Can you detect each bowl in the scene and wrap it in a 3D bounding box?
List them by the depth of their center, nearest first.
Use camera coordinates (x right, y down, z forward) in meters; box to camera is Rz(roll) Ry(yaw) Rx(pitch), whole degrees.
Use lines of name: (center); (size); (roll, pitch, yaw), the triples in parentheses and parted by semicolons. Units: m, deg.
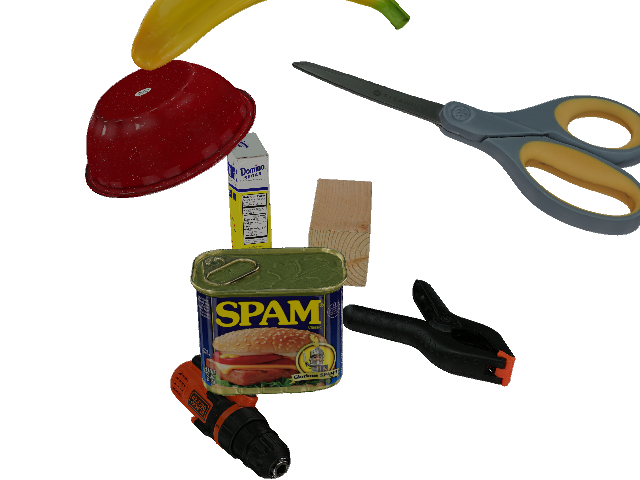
bowl: (-0.139, -0.106, 0.909); (0.162, 0.055, 0.162); (-17, 35, 12)

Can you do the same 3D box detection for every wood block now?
wood block: (0.032, -0.016, 1.649); (0.091, 0.090, 0.206); (4, 25, 2)

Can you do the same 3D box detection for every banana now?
banana: (-0.031, -0.154, 0.657); (0.197, 0.069, 0.037); (-16, -13, -28)

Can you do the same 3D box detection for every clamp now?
clamp: (0.118, 0.085, 1.026); (0.172, 0.039, 0.120); (25, 36, 30)

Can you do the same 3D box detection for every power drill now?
power drill: (-0.066, 0.120, 1.063); (0.057, 0.188, 0.185); (13, 15, -46)

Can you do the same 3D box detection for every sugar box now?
sugar box: (-0.089, -0.036, 1.329); (0.048, 0.176, 0.093); (-9, 24, -11)

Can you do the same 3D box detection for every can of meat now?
can of meat: (-0.033, 0.055, 0.716); (0.102, 0.084, 0.057); (-1, 27, -2)

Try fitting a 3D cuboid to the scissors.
scissors: (0.091, -0.071, 0.576); (0.202, 0.016, 0.096); (34, 57, 20)
